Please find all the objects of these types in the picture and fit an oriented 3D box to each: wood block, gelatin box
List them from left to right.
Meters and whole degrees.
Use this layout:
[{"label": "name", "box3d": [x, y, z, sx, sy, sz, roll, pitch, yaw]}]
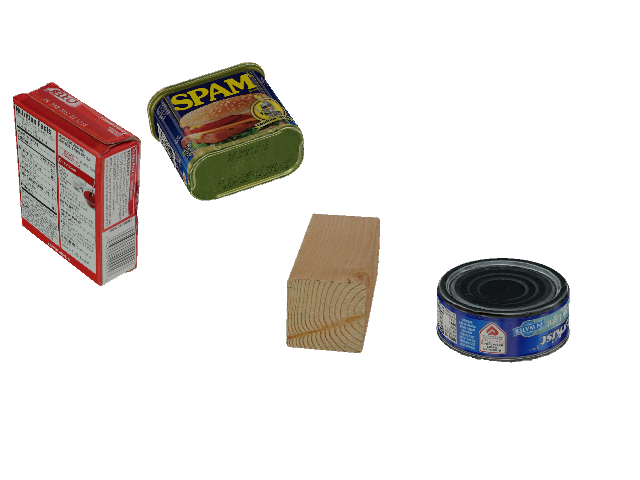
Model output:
[{"label": "gelatin box", "box3d": [-0.132, -0.031, 0.583, 0.073, 0.089, 0.030, 32, 42, 29]}, {"label": "wood block", "box3d": [0.019, 0.047, 1.298, 0.091, 0.090, 0.206, 4, 23, 6]}]

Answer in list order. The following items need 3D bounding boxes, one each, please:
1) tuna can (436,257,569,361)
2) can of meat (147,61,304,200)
[{"label": "tuna can", "box3d": [0.118, 0.043, 0.691, 0.086, 0.034, 0.086, -3, 24, 1]}, {"label": "can of meat", "box3d": [-0.073, -0.085, 0.840, 0.102, 0.084, 0.057, -20, -39, -17]}]
